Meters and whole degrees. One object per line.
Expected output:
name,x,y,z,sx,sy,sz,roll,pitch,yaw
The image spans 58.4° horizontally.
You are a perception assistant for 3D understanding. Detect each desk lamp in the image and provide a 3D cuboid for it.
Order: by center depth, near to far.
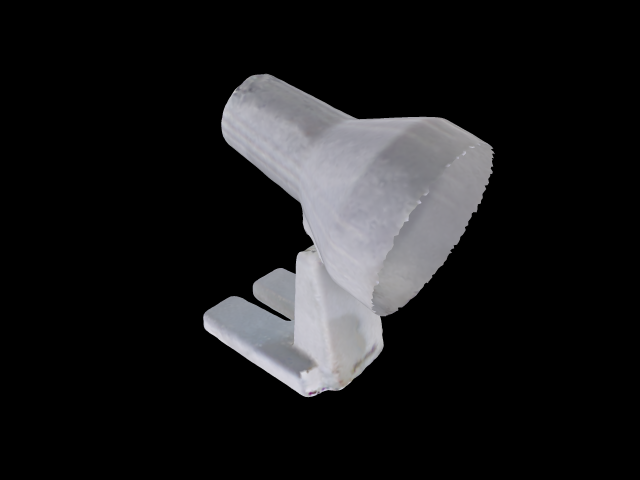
desk lamp,0.004,0.001,0.400,0.202,0.214,0.118,22,37,34
